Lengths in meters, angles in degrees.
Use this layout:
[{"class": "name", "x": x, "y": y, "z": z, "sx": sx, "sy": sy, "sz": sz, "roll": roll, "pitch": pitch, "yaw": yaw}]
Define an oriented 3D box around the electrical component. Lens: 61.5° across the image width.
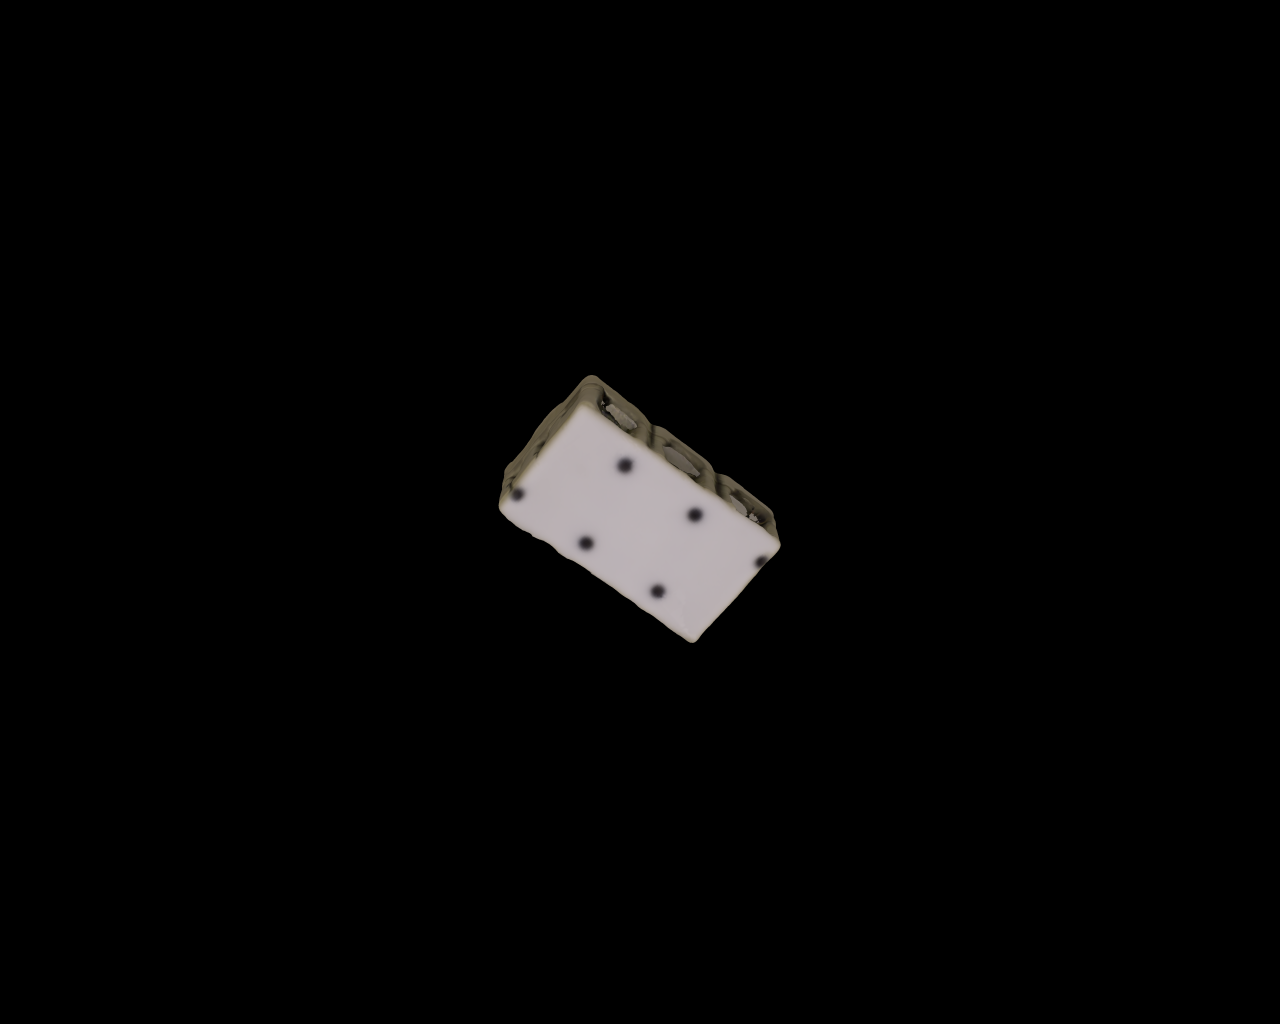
[{"class": "electrical component", "x": 0.001, "y": -0.003, "z": 0.650, "sx": 0.150, "sy": 0.089, "sz": 0.062, "roll": 36, "pitch": 19, "yaw": -15}]
